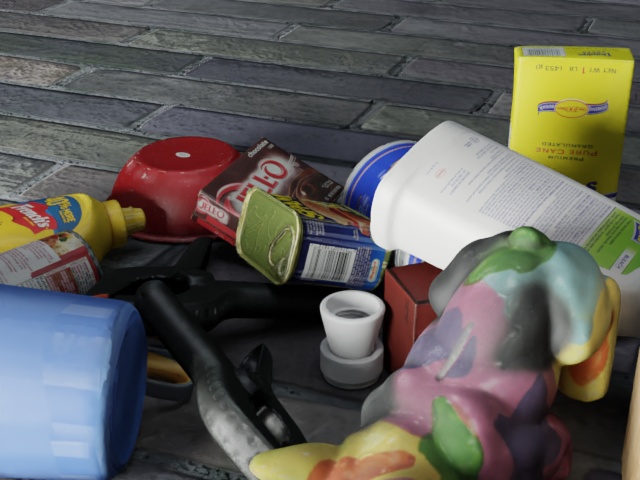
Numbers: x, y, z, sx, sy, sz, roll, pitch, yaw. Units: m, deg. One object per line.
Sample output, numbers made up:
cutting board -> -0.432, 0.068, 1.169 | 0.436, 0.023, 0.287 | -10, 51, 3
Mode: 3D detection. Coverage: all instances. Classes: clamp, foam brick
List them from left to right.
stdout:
clamp -> -0.099, 0.036, 0.793 | 0.165, 0.036, 0.209 | 21, 19, 41
clamp -> -0.046, 0.099, 0.670 | 0.120, 0.039, 0.172 | 26, 22, -46
foam brick -> 0.076, 0.060, 0.732 | 0.051, 0.078, 0.053 | -8, 29, -18

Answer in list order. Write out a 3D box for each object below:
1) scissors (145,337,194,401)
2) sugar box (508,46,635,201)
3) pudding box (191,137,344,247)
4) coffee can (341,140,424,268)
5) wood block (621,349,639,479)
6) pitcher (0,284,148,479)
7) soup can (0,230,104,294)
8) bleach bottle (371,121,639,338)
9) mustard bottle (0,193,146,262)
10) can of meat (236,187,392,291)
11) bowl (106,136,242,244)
scissors -> -0.176, 0.058, 0.740 | 0.202, 0.016, 0.096 | 23, 18, 3
sugar box -> 0.202, -0.071, 0.885 | 0.093, 0.176, 0.048 | 3, 24, 8
pudding box -> -0.044, -0.032, 0.920 | 0.090, 0.039, 0.113 | 33, 38, 8
coffee can -> 0.091, -0.008, 0.841 | 0.102, 0.103, 0.140 | -11, 28, -20
wood block -> 0.223, 0.065, 0.575 | 0.091, 0.206, 0.090 | 6, 27, 12
pitcher -> -0.234, 0.090, 0.636 | 0.243, 0.149, 0.145 | 5, 10, 2
soup can -> -0.219, 0.040, 0.784 | 0.102, 0.068, 0.069 | -25, 35, -39
bleach bottle -> 0.162, 0.013, 0.682 | 0.251, 0.068, 0.102 | 29, 55, 24
mustard bottle -> -0.237, 0.000, 0.877 | 0.191, 0.058, 0.096 | -12, 28, -24
can of meat -> -0.005, 0.001, 0.815 | 0.083, 0.057, 0.102 | 8, 12, -28
bowl -> -0.124, -0.055, 0.993 | 0.162, 0.055, 0.162 | -1, 26, 0
